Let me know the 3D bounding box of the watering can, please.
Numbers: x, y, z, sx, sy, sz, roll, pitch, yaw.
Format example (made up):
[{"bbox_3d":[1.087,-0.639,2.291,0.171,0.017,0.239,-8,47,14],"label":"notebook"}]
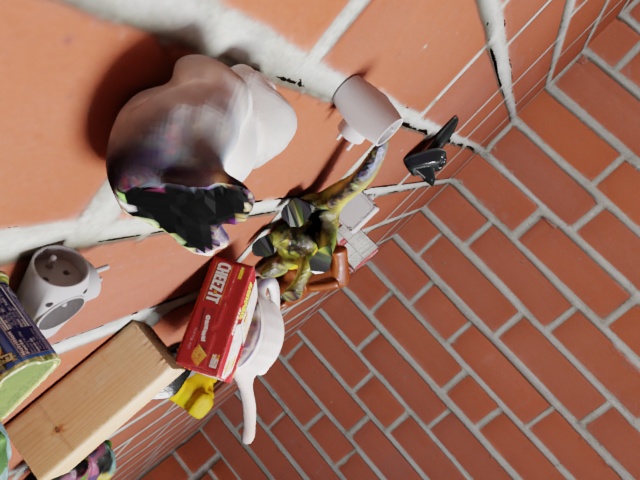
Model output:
[{"bbox_3d":[-0.144,0.234,1.043,0.221,0.104,0.352,47,49,-65],"label":"watering can"}]

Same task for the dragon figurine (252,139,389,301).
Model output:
[{"bbox_3d":[0.003,-0.045,0.903,0.404,0.122,0.247,-46,-173,26],"label":"dragon figurine"}]

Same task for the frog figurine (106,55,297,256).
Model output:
[{"bbox_3d":[-0.082,-0.083,0.386,0.134,0.123,0.163,102,0,-58],"label":"frog figurine"}]
